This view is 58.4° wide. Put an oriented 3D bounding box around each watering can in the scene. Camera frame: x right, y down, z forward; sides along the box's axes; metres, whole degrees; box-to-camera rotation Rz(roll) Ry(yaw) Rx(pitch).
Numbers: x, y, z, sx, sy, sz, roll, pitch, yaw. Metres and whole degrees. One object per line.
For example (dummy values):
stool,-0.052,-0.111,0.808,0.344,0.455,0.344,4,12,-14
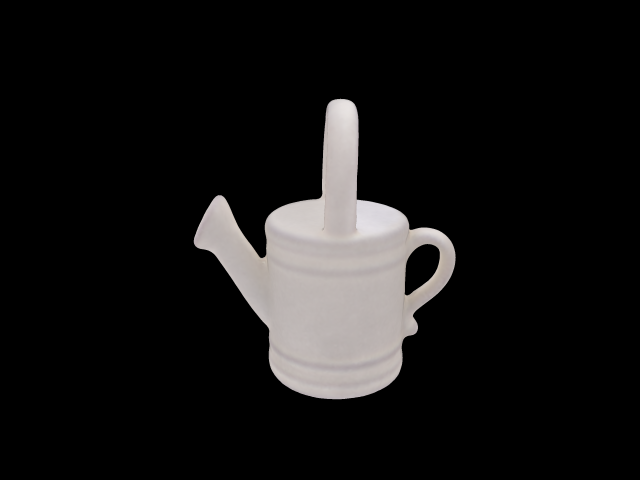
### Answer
watering can,0.004,0.002,0.398,0.173,0.194,0.100,-7,21,-19
